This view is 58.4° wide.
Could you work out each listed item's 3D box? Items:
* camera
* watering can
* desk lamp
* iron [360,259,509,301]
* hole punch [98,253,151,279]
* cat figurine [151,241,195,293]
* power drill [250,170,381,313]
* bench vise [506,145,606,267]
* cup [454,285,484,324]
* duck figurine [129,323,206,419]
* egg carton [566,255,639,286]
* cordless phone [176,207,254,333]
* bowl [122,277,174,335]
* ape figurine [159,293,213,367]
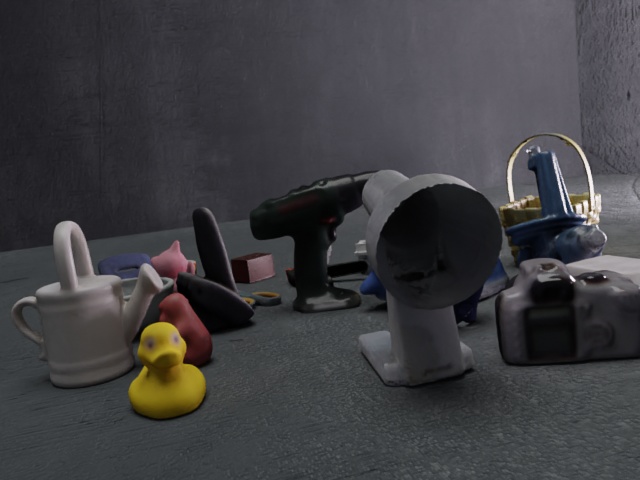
[{"bbox_3d":[0.261,0.066,0.633,0.143,0.101,0.137,-5,8,9],"label":"camera"},{"bbox_3d":[-0.287,0.071,0.710,0.173,0.194,0.100,-11,9,-28],"label":"watering can"},{"bbox_3d":[0.093,0.035,0.583,0.118,0.213,0.203,-8,8,-10],"label":"desk lamp"},{"bbox_3d":[0.188,0.022,0.877,0.259,0.141,0.118,-10,9,-28],"label":"iron"},{"bbox_3d":[-0.381,0.076,1.149,0.109,0.091,0.100,-11,9,-28],"label":"hole punch"},{"bbox_3d":[-0.262,0.061,1.058,0.067,0.118,0.127,-13,10,-38],"label":"cat figurine"},{"bbox_3d":[0.008,0.003,0.916,0.229,0.208,0.075,-7,8,-1],"label":"power drill"},{"bbox_3d":[0.369,-0.037,0.869,0.122,0.220,0.207,-10,8,-23],"label":"bench vise"},{"bbox_3d":[0.172,0.065,0.742,0.091,0.095,0.118,-4,8,20],"label":"cup"},{"bbox_3d":[-0.163,0.127,0.595,0.078,0.086,0.104,-10,8,-23],"label":"duck figurine"},{"bbox_3d":[0.363,0.062,0.696,0.107,0.069,0.150,-10,8,-24],"label":"egg carton"},{"bbox_3d":[-0.173,0.040,0.884,0.094,0.185,0.147,-11,9,-33],"label":"cordless phone"},{"bbox_3d":[-0.307,0.110,0.893,0.167,0.075,0.167,-6,7,1],"label":"bowl"},{"bbox_3d":[-0.174,0.111,0.706,0.076,0.092,0.078,-4,8,15],"label":"ape figurine"}]
